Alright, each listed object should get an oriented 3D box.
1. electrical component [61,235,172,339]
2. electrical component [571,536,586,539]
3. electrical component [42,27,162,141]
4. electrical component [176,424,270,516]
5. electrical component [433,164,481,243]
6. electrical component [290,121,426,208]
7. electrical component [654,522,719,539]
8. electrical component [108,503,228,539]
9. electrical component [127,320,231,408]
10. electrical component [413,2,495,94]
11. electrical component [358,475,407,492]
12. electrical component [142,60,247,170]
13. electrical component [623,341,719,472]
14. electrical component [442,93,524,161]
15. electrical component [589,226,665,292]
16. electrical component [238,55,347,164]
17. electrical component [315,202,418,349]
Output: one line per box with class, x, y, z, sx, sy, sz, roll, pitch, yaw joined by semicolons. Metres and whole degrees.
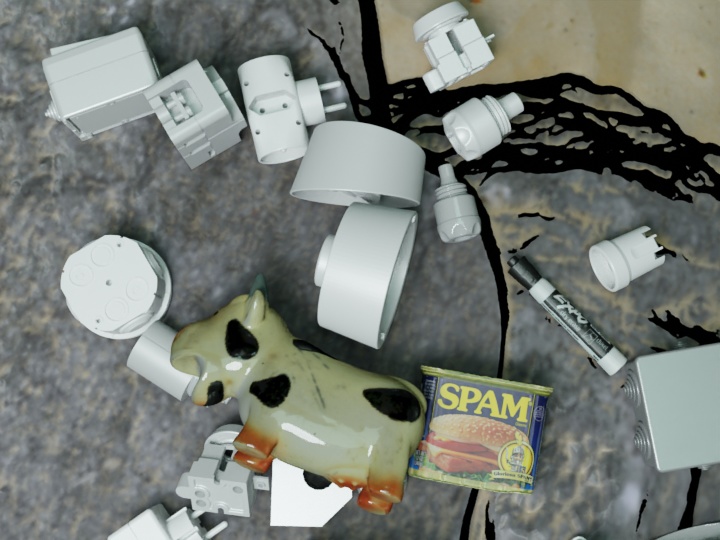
electrical component;-0.190;0.013;0.840;0.080;0.051;0.080;0;83;0
electrical component;0.170;0.276;0.802;0.109;0.056;0.108;43;85;5
electrical component;-0.208;-0.148;0.856;0.096;0.061;0.061;-20;83;-3
electrical component;-0.099;0.150;0.813;0.066;0.055;0.048;5;127;8
electrical component;0.075;-0.054;0.857;0.035;0.035;0.061;-12;80;-1
electrical component;0.001;-0.073;0.828;0.099;0.099;0.064;13;76;2
electrical component;0.264;0.218;0.790;0.099;0.099;0.064;-29;89;-4
electrical component;-0.138;0.206;0.816;0.077;0.047;0.065;-35;84;-4
electrical component;-0.135;0.078;0.835;0.081;0.043;0.043;32;84;4
electrical component;0.074;-0.182;0.869;0.066;0.048;0.055;-27;91;-3
electrical component;0.016;0.161;0.822;0.040;0.046;0.040;0;82;0
electrical component;-0.126;-0.122;0.838;0.056;0.089;0.050;-31;83;-4
electrical component;0.257;0.104;0.828;0.100;0.048;0.099;-9;83;-1
electrical component;0.101;-0.119;0.861;0.062;0.043;0.043;-32;84;-5
electrical component;0.211;-0.010;0.849;0.046;0.040;0.040;-25;83;-9
electrical component;-0.051;-0.132;0.863;0.079;0.043;0.077;-13;83;-2
electrical component;0.000;0.000;0.816;0.060;0.108;0.108;16;83;8
